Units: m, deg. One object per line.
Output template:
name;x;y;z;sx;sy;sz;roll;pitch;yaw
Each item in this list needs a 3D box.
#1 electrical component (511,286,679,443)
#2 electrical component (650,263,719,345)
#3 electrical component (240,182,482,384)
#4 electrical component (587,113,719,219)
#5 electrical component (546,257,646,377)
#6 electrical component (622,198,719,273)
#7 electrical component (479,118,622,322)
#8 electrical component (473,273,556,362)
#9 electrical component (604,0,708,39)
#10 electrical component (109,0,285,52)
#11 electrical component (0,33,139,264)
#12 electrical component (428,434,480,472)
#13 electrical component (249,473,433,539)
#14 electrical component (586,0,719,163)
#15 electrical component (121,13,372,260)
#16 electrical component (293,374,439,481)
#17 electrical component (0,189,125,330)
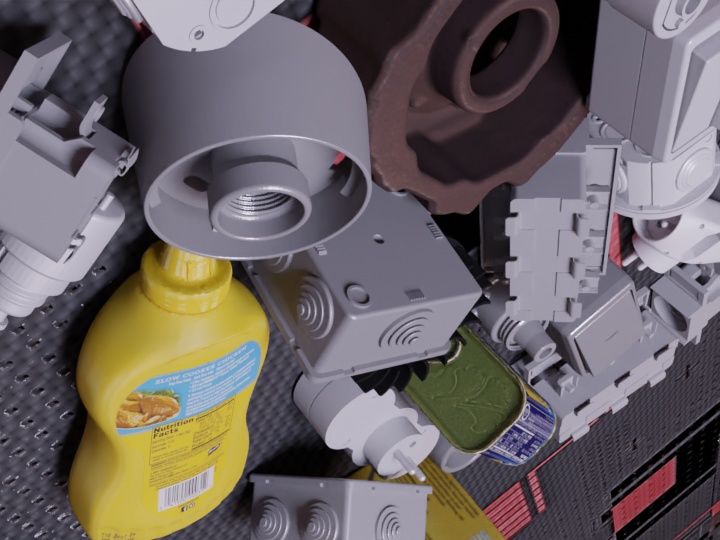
electrical component;0.185;0.076;0.843;0.121;0.063;0.078;-31;146;-17
electrical component;0.279;0.021;0.898;0.064;0.042;0.081;-35;147;-13
electrical component;0.000;0.000;0.528;0.100;0.099;0.048;-9;144;-37
electrical component;0.175;-0.074;0.643;0.080;0.080;0.051;-35;142;-12
electrical component;0.159;0.026;0.760;0.062;0.061;0.096;-40;148;-3
electrical component;0.227;-0.024;0.785;0.077;0.043;0.079;13;139;-37
electrical component;0.110;-0.025;0.635;0.079;0.063;0.121;1;144;9
electrical component;0.103;0.033;0.707;0.048;0.062;0.048;-25;146;-18
electrical component;0.108;-0.121;0.429;0.044;0.065;0.044;-30;146;-23
electrical component;-0.059;-0.120;0.369;0.080;0.051;0.080;-27;145;-22
electrical component;-0.118;-0.039;0.380;0.081;0.064;0.042;-53;-170;18
electrical component;0.065;0.112;0.773;0.055;0.047;0.055;-28;145;-22
electrical component;-0.013;0.160;0.698;0.100;0.100;0.048;17;72;-49
electrical component;0.152;-0.106;0.501;0.062;0.061;0.096;-34;147;-18
electrical component;-0.044;-0.049;0.433;0.099;0.064;0.099;-8;152;-4
electrical component;0.016;0.106;0.691;0.052;0.073;0.138;-43;148;1
electrical component;-0.129;-0.009;0.436;0.078;0.040;0.040;-52;146;15
